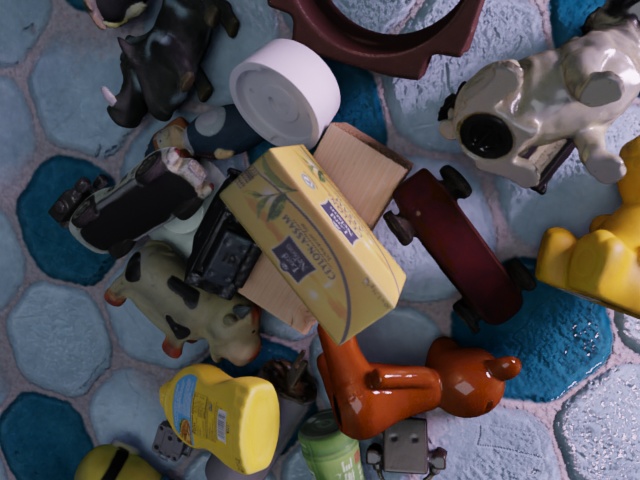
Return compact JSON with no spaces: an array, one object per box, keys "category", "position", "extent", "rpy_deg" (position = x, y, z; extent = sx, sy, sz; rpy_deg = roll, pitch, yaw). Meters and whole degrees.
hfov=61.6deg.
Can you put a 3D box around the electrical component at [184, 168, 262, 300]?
[{"category":"electrical component","position":[-0.099,-0.005,0.587],"extent":[0.058,0.134,0.114],"rpy_deg":[23,107,-18]}]

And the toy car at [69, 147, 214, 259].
[{"category":"toy car","position":[-0.210,-0.041,0.620],"extent":[0.202,0.056,0.073],"rpy_deg":[-26,124,26]}]

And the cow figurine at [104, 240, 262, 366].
[{"category":"cow figurine","position":[-0.150,0.077,0.650],"extent":[0.195,0.085,0.127],"rpy_deg":[40,114,4]}]

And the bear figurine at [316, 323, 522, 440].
[{"category":"bear figurine","position":[0.105,0.142,0.594],"extent":[0.196,0.120,0.132],"rpy_deg":[-15,53,-9]}]

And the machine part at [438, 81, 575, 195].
[{"category":"machine part","position":[0.189,-0.111,0.550],"extent":[0.139,0.039,0.084],"rpy_deg":[31,114,4]}]

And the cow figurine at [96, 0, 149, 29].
[{"category":"cow figurine","position":[-0.194,-0.310,0.586],"extent":[0.167,0.068,0.098],"rpy_deg":[-26,94,17]}]

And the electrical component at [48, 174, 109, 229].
[{"category":"electrical component","position":[-0.305,-0.045,0.669],"extent":[0.094,0.063,0.021],"rpy_deg":[-42,90,19]}]

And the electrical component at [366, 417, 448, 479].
[{"category":"electrical component","position":[0.100,0.251,0.643],"extent":[0.102,0.045,0.078],"rpy_deg":[-8,71,13]}]

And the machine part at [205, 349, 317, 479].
[{"category":"machine part","position":[-0.074,0.234,0.664],"extent":[0.079,0.079,0.243],"rpy_deg":[31,108,6]}]

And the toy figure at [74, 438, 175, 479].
[{"category":"toy figure","position":[-0.244,0.344,0.721],"extent":[0.180,0.089,0.082],"rpy_deg":[42,101,5]}]

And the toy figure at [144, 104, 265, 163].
[{"category":"toy figure","position":[-0.139,-0.117,0.618],"extent":[0.155,0.064,0.057],"rpy_deg":[-13,125,12]}]

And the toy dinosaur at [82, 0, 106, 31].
[{"category":"toy dinosaur","position":[-0.150,-0.435,0.508],"extent":[0.199,0.105,0.471],"rpy_deg":[29,93,4]}]

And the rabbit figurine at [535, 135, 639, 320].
[{"category":"rabbit figurine","position":[0.311,-0.013,0.503],"extent":[0.162,0.122,0.173],"rpy_deg":[18,86,7]}]

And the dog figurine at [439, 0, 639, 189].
[{"category":"dog figurine","position":[0.217,-0.151,0.492],"extent":[0.173,0.190,0.121],"rpy_deg":[15,142,28]}]

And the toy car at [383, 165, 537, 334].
[{"category":"toy car","position":[0.143,0.010,0.553],"extent":[0.089,0.053,0.202],"rpy_deg":[-40,111,7]}]

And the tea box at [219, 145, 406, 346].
[{"category":"tea box","position":[-0.001,-0.001,0.492],"extent":[0.068,0.098,0.169],"rpy_deg":[-37,92,18]}]

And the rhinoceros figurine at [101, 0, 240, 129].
[{"category":"rhinoceros figurine","position":[-0.174,-0.205,0.600],"extent":[0.112,0.073,0.190],"rpy_deg":[37,107,3]}]

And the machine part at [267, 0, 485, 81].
[{"category":"machine part","position":[0.061,-0.265,0.492],"extent":[0.202,0.087,0.200],"rpy_deg":[19,127,10]}]
